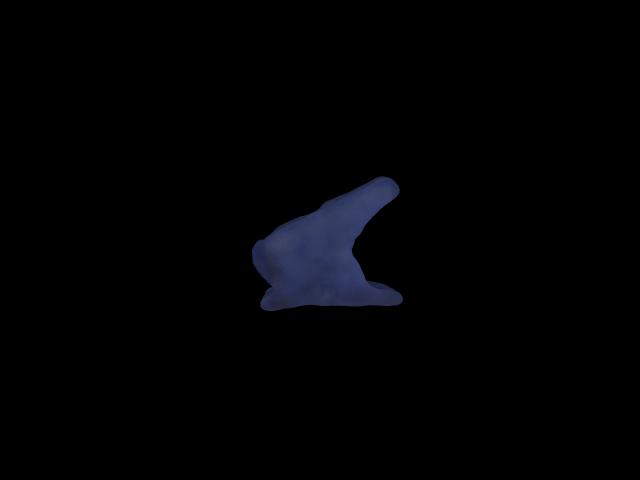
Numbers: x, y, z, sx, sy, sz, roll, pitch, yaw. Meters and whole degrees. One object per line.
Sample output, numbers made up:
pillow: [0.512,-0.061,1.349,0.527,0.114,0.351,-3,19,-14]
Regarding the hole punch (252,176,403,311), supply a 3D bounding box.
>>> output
hole punch: [0.004,0.001,0.400,0.101,0.091,0.108,0,0,-4]
